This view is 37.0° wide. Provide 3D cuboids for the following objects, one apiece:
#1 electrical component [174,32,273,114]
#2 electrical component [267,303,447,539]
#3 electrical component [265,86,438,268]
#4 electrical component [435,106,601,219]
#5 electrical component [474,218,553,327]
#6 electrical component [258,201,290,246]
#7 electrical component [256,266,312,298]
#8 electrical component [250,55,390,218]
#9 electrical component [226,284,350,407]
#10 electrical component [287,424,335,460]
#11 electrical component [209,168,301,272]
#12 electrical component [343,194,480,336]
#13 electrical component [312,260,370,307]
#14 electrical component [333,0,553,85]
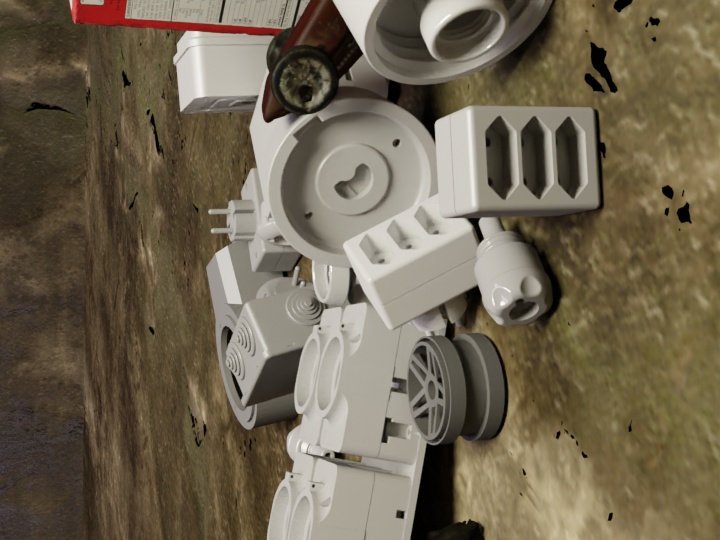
[{"bbox_3d":[-0.088,-0.162,0.868,0.078,0.113,0.057,173,92,-70],"label":"electrical component"},{"bbox_3d":[-0.007,0.118,0.678,0.105,0.060,0.186,164,117,-72],"label":"electrical component"},{"bbox_3d":[-0.009,-0.062,0.672,0.060,0.108,0.108,-118,32,-63],"label":"electrical component"},{"bbox_3d":[0.067,-0.049,0.517,0.077,0.066,0.047,173,95,-70],"label":"electrical component"},{"bbox_3d":[0.074,-0.003,0.548,0.035,0.035,0.061,110,153,-46],"label":"electrical component"},{"bbox_3d":[-0.063,-0.054,0.916,0.048,0.048,0.062,129,141,-62],"label":"electrical component"},{"bbox_3d":[-0.056,0.033,0.903,0.077,0.043,0.079,-113,29,-45],"label":"electrical component"},{"bbox_3d":[-0.030,-0.116,0.786,0.150,0.062,0.089,117,145,-54],"label":"electrical component"},{"bbox_3d":[-0.048,0.053,0.805,0.048,0.100,0.099,64,152,22],"label":"electrical component"},{"bbox_3d":[-0.036,0.145,0.875,0.061,0.035,0.035,-174,83,-68],"label":"electrical component"},{"bbox_3d":[-0.097,-0.044,0.961,0.047,0.076,0.083,126,137,-60],"label":"electrical component"},{"bbox_3d":[0.039,0.009,0.617,0.076,0.066,0.047,65,175,-34],"label":"electrical component"},{"bbox_3d":[0.000,0.000,0.724,0.048,0.055,0.066,-124,37,-56],"label":"electrical component"},{"bbox_3d":[0.043,-0.136,0.521,0.108,0.108,0.060,117,139,-54],"label":"electrical component"}]
